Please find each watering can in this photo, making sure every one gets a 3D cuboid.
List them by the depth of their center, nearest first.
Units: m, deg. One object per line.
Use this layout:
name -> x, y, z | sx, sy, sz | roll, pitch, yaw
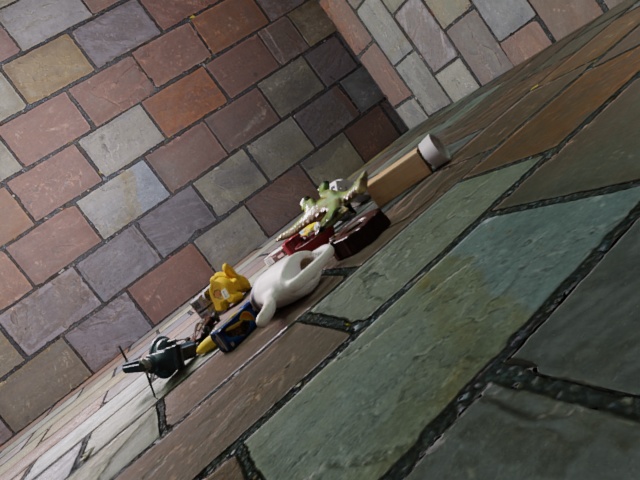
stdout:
watering can -> -0.094, 0.118, 1.245 | 0.221, 0.103, 0.354 | -31, 8, 43

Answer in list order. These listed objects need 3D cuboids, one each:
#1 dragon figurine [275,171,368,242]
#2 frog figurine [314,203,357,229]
dragon figurine -> 0.005, -0.086, 1.708 | 0.408, 0.121, 0.246 | -41, 14, 9
frog figurine -> 0.043, -0.100, 1.978 | 0.137, 0.125, 0.156 | 3, -34, -42
